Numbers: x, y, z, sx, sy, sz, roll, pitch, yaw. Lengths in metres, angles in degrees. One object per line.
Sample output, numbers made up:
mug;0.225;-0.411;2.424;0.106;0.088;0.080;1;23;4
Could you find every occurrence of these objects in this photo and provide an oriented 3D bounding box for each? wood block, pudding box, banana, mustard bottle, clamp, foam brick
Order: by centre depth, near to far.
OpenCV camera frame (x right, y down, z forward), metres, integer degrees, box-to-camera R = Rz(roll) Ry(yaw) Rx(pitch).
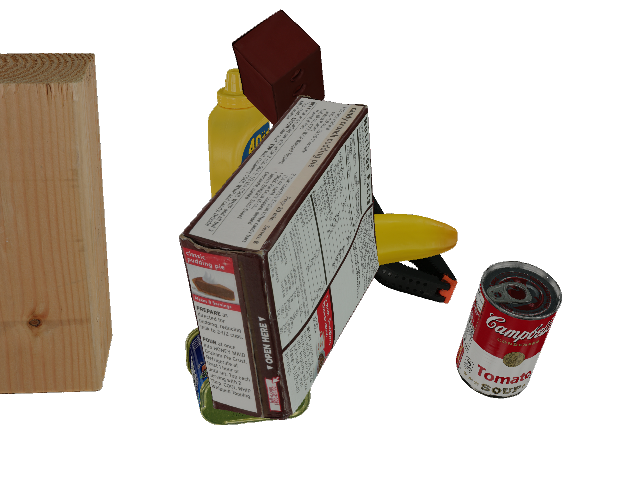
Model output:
pudding box;-0.012;0.005;0.447;0.039;0.090;0.113;8;38;20
wood block;-0.190;-0.012;0.697;0.090;0.206;0.090;-1;21;-6
banana;0.009;0.022;0.729;0.197;0.069;0.037;-33;-10;-31
foam brick;-0.033;-0.138;0.874;0.053;0.051;0.078;-38;-21;-12
mustard bottle;-0.081;-0.080;1.086;0.058;0.192;0.096;7;26;19
clamp;0.062;0.009;1.241;0.210;0.036;0.164;39;43;27

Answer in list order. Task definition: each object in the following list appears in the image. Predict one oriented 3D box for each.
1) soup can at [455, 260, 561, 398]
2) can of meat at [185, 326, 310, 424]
soup can;0.158;0.077;0.911;0.068;0.102;0.068;6;41;-5
can of meat;-0.064;0.117;0.947;0.102;0.057;0.084;-5;27;-12
